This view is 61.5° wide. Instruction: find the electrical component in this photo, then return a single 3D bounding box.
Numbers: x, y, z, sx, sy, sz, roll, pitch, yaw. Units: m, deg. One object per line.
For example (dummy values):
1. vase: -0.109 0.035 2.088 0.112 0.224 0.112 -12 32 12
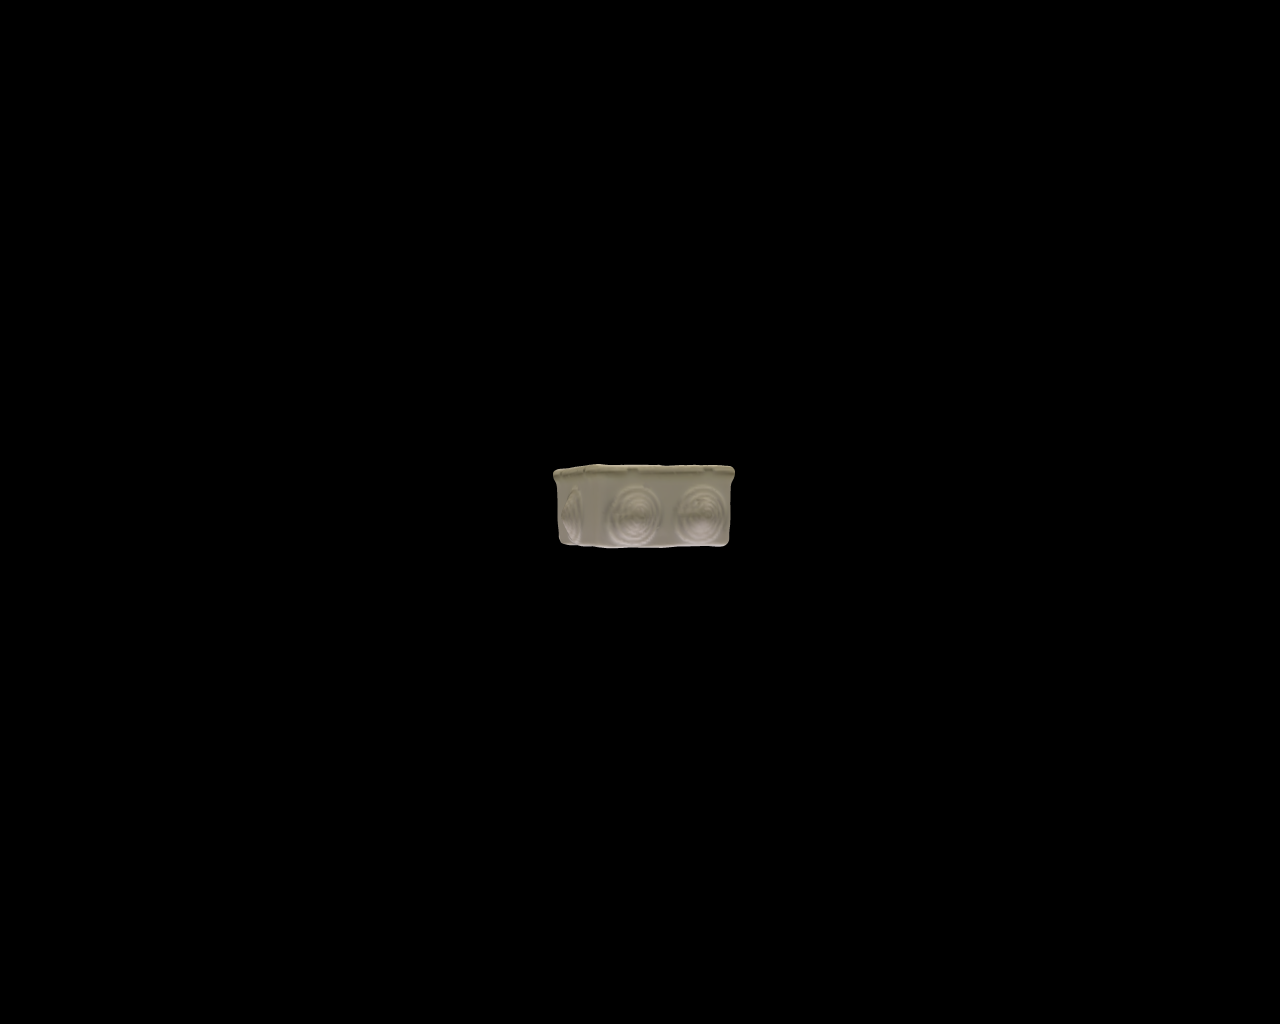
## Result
1. electrical component: 0.001 -0.003 0.650 0.100 0.048 0.099 0 0 -21
